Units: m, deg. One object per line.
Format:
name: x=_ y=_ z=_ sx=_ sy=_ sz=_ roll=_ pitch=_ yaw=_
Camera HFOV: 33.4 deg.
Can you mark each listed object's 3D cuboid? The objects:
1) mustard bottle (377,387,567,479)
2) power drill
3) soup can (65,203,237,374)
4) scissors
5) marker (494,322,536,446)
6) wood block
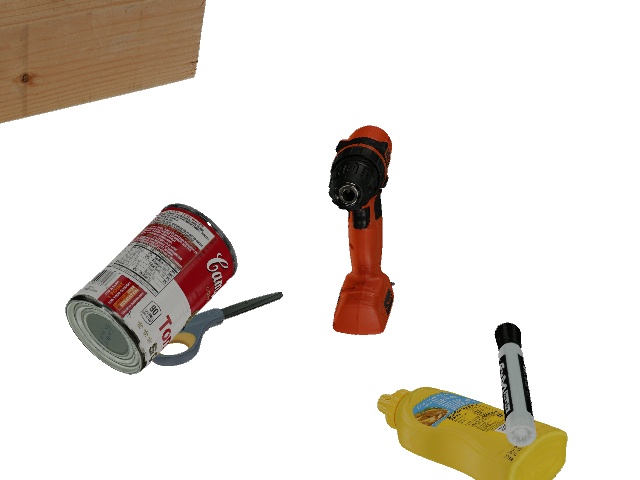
mustard bottle: x=0.132 y=0.184 z=1.027 sx=0.192 sy=0.058 sz=0.096 roll=15 pitch=23 yaw=42
power drill: x=0.041 y=-0.007 z=1.042 sx=0.057 sy=0.188 sz=0.184 roll=4 pitch=20 yaw=10
soup can: x=-0.113 y=0.032 z=0.718 sx=0.069 sy=0.068 sz=0.102 roll=0 pitch=38 yaw=44
scissors: x=-0.115 y=0.094 z=1.149 sx=0.201 sy=0.016 sz=0.096 roll=-8 pitch=31 yaw=-24
marker: x=0.132 y=0.094 z=0.729 sx=0.020 sy=0.020 sz=0.121 roll=0 pitch=30 yaw=5
wood block: x=-0.203 y=-0.165 z=0.836 sx=0.205 sy=0.091 sz=0.090 roll=-20 pitch=51 yaw=-34
